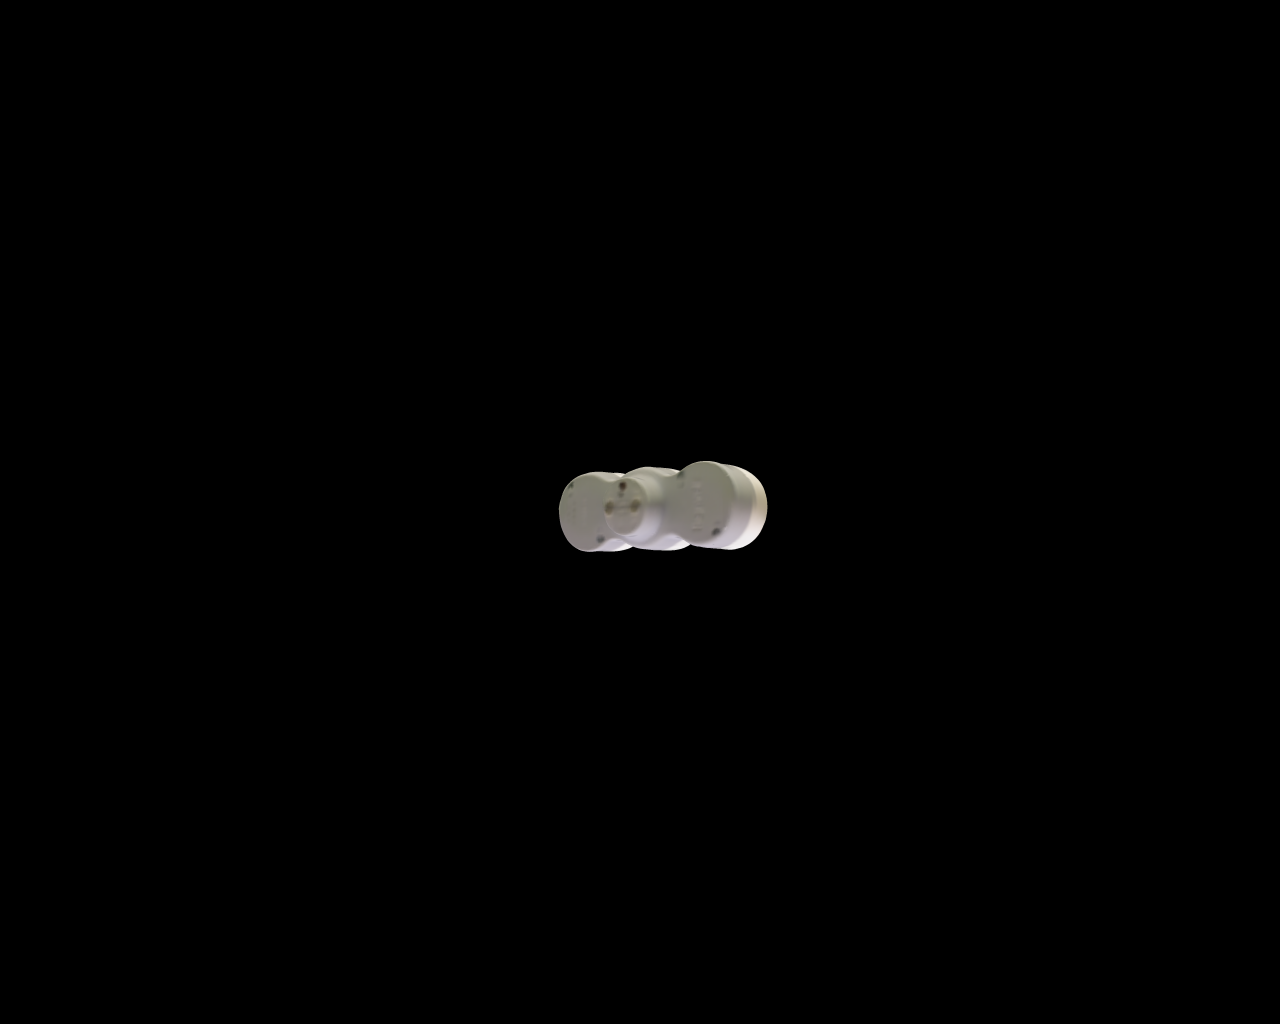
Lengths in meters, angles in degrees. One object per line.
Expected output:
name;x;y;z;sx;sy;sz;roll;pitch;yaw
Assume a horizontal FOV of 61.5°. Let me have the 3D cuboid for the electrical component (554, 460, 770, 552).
electrical component;0.001;-0.003;0.650;0.138;0.052;0.074;-3;-5;37
